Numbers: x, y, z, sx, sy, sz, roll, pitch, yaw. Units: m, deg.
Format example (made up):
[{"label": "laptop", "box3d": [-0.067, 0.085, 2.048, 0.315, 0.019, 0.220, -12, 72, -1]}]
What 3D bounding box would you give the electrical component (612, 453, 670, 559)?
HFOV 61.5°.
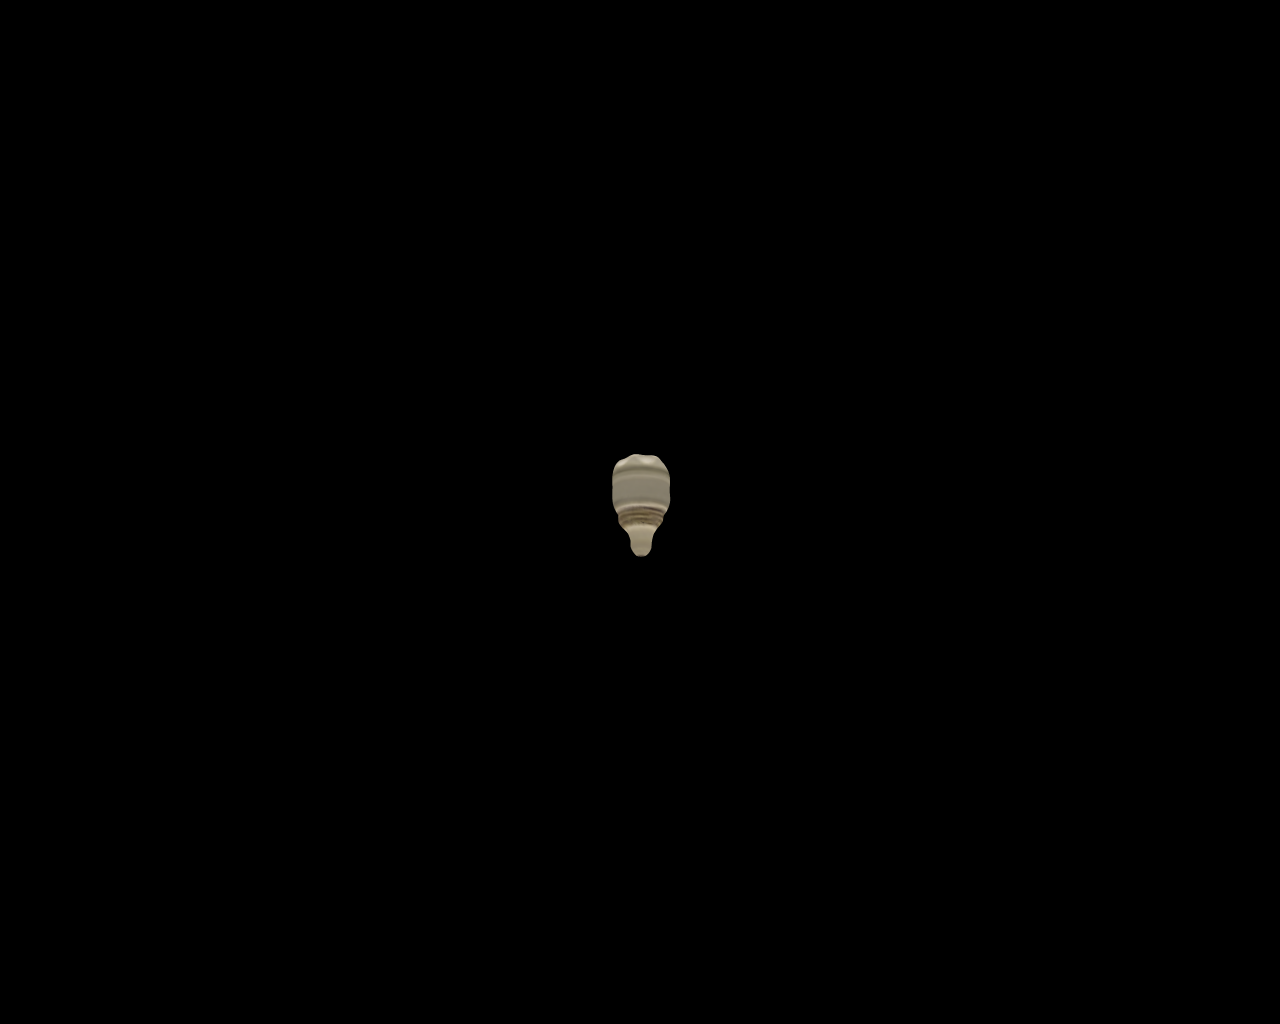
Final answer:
[{"label": "electrical component", "box3d": [0.001, -0.003, 0.650, 0.035, 0.061, 0.035, 0, -16, 0]}]
